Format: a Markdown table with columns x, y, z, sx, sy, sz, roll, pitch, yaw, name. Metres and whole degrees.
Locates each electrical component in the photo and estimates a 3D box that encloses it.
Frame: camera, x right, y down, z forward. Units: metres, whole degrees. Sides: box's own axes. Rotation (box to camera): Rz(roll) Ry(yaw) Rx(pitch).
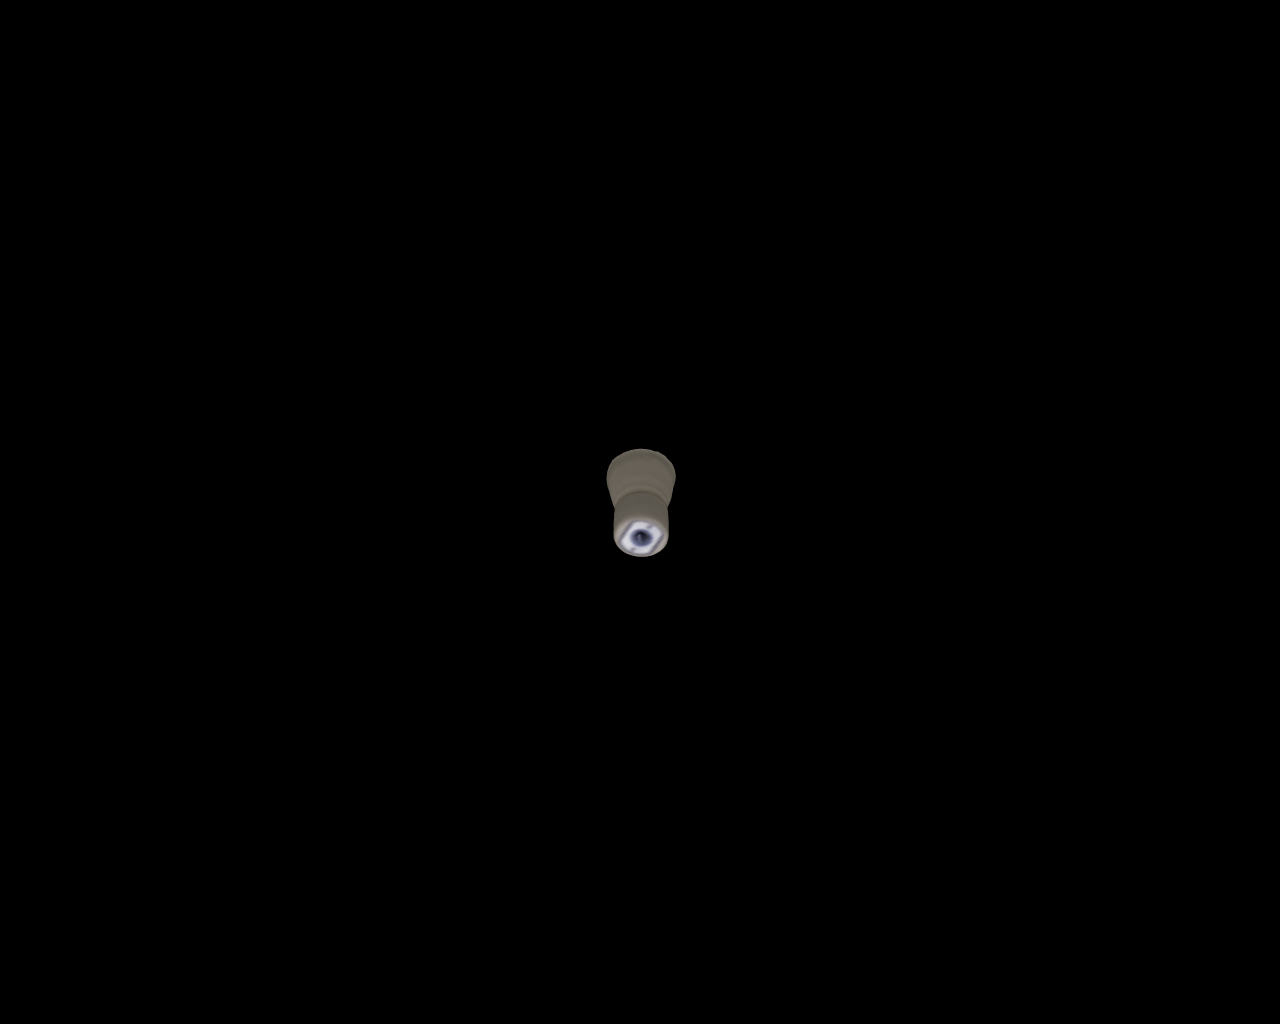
| x | y | z | sx | sy | sz | roll | pitch | yaw | name |
| --- | --- | --- | --- | --- | --- | --- | --- | --- | --- |
| 0.001 | -0.003 | 0.650 | 0.044 | 0.044 | 0.065 | 0 | 39 | 0 | electrical component |
